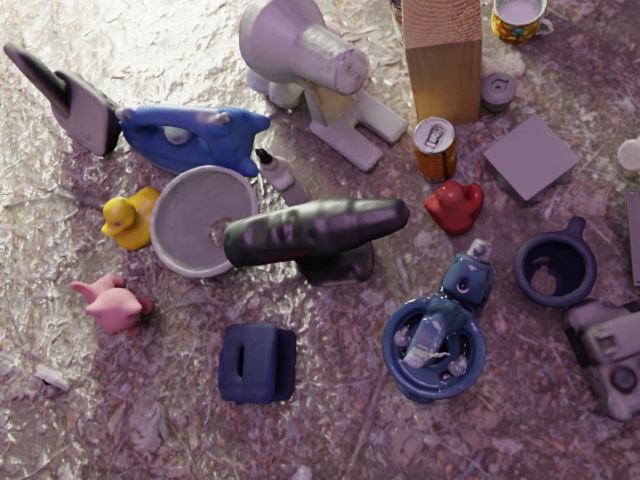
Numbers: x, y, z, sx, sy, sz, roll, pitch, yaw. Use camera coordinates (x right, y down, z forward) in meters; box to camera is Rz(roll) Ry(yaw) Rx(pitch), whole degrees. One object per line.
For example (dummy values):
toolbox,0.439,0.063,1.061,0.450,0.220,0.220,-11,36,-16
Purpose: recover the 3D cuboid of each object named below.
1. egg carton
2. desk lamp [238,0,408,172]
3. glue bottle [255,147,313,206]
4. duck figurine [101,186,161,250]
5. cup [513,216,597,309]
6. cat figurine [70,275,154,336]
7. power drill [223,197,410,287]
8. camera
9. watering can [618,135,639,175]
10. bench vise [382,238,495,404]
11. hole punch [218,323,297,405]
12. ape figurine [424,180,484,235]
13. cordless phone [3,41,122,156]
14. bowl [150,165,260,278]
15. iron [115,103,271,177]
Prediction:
egg carton,-0.043,-0.279,0.878,0.107,0.069,0.150,34,86,19
desk lamp,0.009,-0.220,0.774,0.203,0.214,0.118,40,88,20
glue bottle,-0.053,-0.087,0.777,0.037,0.173,0.078,-36,70,3
duck figurine,-0.288,-0.041,0.869,0.077,0.086,0.104,34,86,19
cup,0.288,0.031,0.705,0.091,0.095,0.118,26,84,19
cat figurine,-0.301,0.093,0.822,0.127,0.118,0.067,28,84,19
power drill,0.007,0.003,0.721,0.229,0.209,0.075,-8,74,12
camera,0.372,0.122,0.659,0.136,0.101,0.143,-22,72,8
watering can,0.433,-0.125,0.657,0.100,0.194,0.173,43,89,20
bench vise,0.134,0.087,0.663,0.121,0.220,0.207,8,78,16
hole punch,-0.091,0.167,0.766,0.101,0.091,0.109,-1,76,14
ape figurine,0.176,-0.050,0.755,0.077,0.092,0.076,4,77,15
cordless phone,-0.396,-0.221,0.889,0.147,0.185,0.094,33,86,19
bowl,-0.157,-0.020,0.838,0.167,0.075,0.167,-3,75,13
iron,-0.214,-0.165,0.853,0.257,0.142,0.119,8,78,16
